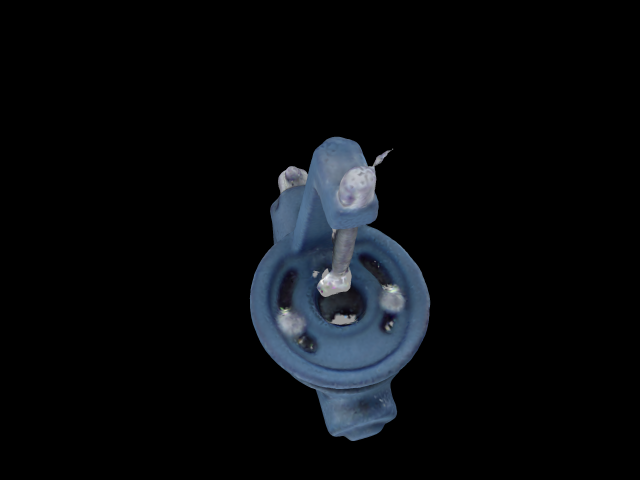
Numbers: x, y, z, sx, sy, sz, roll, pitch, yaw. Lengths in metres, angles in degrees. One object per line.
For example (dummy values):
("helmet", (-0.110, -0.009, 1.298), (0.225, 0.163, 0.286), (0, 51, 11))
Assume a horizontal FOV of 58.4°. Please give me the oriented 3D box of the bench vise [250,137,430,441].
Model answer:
("bench vise", (-0.006, 0.006, 0.395), (0.122, 0.220, 0.206), (-26, 51, -22))
